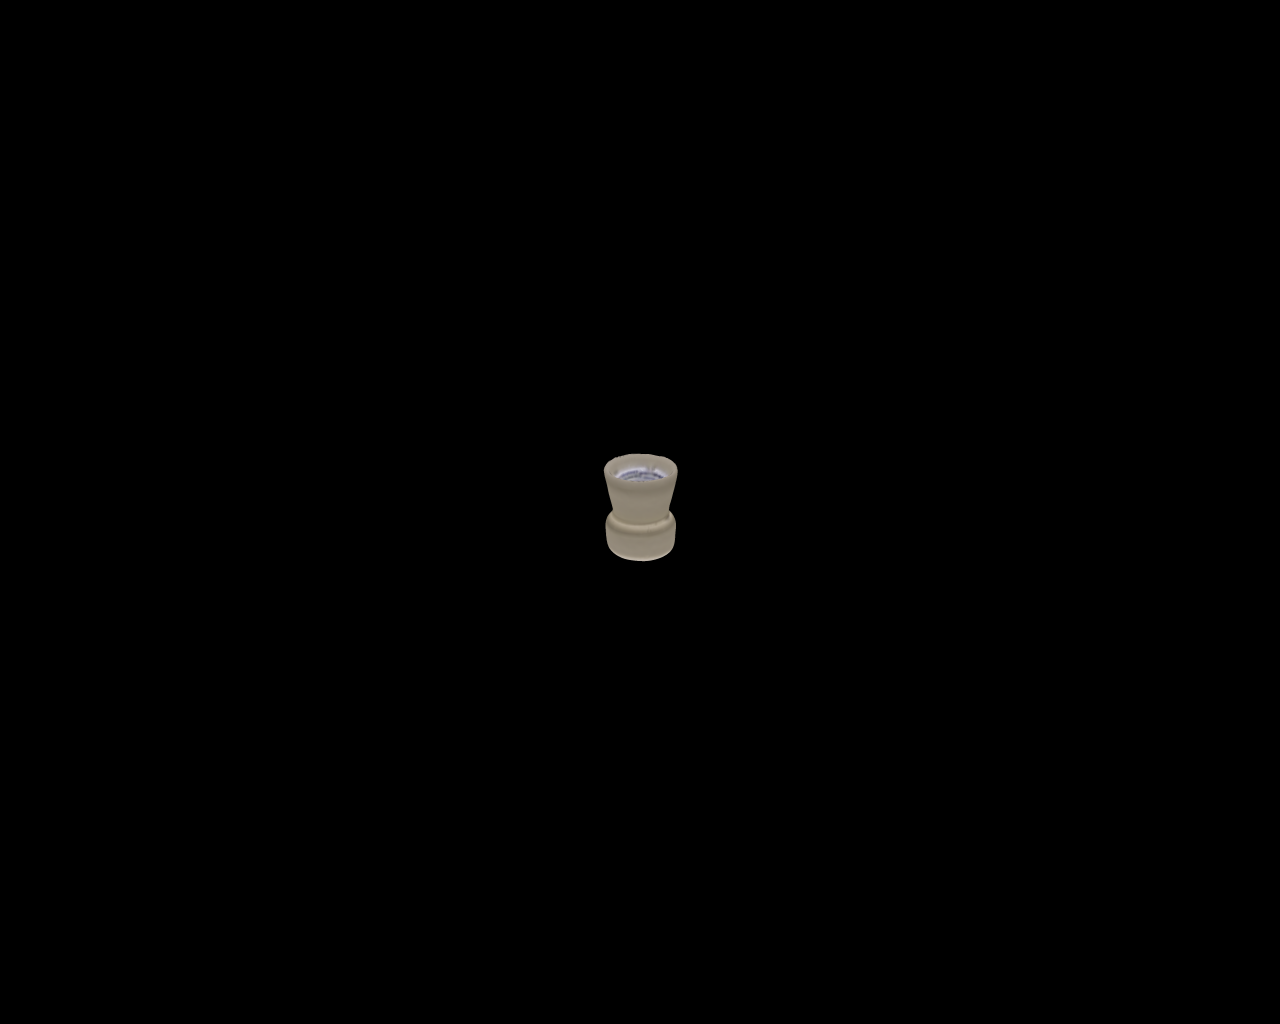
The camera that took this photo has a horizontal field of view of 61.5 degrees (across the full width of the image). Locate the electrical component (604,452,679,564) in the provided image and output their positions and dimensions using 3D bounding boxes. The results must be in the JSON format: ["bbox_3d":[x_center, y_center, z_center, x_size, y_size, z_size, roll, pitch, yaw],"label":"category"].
[{"bbox_3d":[0.001,-0.003,0.650,0.045,0.055,0.045,0,26,0],"label":"electrical component"}]
